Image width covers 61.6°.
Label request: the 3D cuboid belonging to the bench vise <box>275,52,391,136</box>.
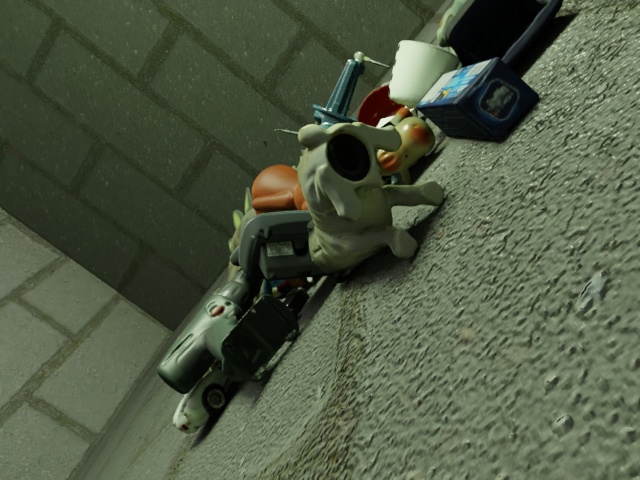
[{"bbox_3d":[0.035,-0.253,1.056,0.240,0.129,0.223,-68,-15,14],"label":"bench vise"}]

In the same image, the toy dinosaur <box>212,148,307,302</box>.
[{"bbox_3d":[-0.119,-0.010,1.069,0.471,0.105,0.199,-46,43,42],"label":"toy dinosaur"}]

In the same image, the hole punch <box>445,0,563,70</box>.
[{"bbox_3d":[0.230,-0.251,0.654,0.142,0.092,0.115,-54,-27,14],"label":"hole punch"}]

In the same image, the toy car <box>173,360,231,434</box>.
[{"bbox_3d":[-0.153,0.202,0.823,0.073,0.056,0.202,-44,12,44],"label":"toy car"}]

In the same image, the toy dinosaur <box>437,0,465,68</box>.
[{"bbox_3d":[0.266,-0.370,0.830,0.404,0.131,0.192,-54,-4,11],"label":"toy dinosaur"}]

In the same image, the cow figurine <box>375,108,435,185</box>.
[{"bbox_3d":[0.097,-0.125,0.776,0.127,0.085,0.195,-49,9,-21],"label":"cow figurine"}]

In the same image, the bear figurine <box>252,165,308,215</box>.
[{"bbox_3d":[-0.017,-0.053,0.826,0.120,0.131,0.196,-38,36,-28],"label":"bear figurine"}]

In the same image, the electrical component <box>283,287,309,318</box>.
[{"bbox_3d":[-0.043,0.097,0.791,0.063,0.021,0.094,-54,9,-17],"label":"electrical component"}]

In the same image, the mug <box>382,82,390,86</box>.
[{"bbox_3d":[0.139,-0.260,1.124,0.107,0.081,0.109,-63,16,-16],"label":"mug"}]

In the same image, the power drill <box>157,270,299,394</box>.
[{"bbox_3d":[-0.118,0.114,0.750,0.207,0.086,0.232,0,44,53],"label":"power drill"}]

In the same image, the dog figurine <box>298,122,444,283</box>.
[{"bbox_3d":[0.012,-0.035,0.592,0.121,0.172,0.190,-45,11,-32],"label":"dog figurine"}]

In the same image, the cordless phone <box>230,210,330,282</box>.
[{"bbox_3d":[-0.051,0.019,0.767,0.184,0.146,0.088,153,111,-67],"label":"cordless phone"}]

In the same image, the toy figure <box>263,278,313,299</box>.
[{"bbox_3d":[-0.042,0.055,0.855,0.154,0.058,0.064,-38,42,52],"label":"toy figure"}]

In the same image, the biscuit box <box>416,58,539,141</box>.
[{"bbox_3d":[0.167,-0.154,0.604,0.059,0.063,0.203,-50,9,9],"label":"biscuit box"}]
